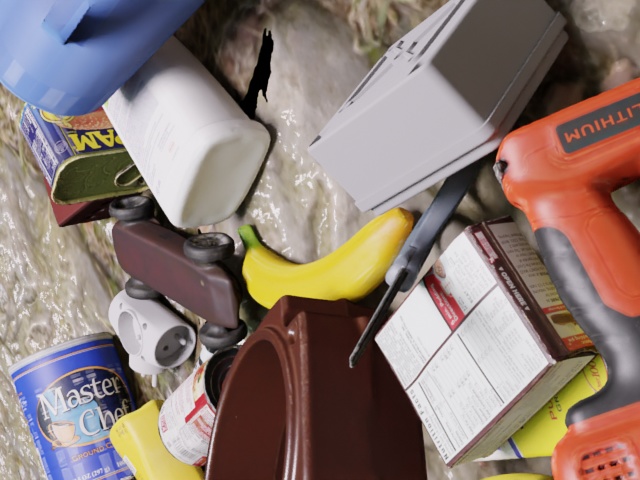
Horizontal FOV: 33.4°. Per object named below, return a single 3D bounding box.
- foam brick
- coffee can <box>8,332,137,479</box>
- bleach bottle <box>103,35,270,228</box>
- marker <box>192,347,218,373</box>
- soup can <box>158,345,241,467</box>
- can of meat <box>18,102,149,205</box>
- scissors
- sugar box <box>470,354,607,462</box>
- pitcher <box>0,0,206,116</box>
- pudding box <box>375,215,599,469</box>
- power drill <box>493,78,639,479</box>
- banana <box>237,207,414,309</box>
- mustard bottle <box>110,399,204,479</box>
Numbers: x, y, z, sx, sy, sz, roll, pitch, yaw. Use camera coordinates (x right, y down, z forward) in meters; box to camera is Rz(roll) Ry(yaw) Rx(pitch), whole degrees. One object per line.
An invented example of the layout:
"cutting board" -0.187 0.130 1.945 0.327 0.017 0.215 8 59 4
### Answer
"foam brick" -0.207 -0.049 0.964 0.078 0.052 0.051 -28 80 52
"coffee can" -0.224 0.171 1.015 0.103 0.102 0.140 -33 76 51
"bleach bottle" -0.137 -0.129 0.846 0.251 0.067 0.103 54 133 30
"marker" -0.099 0.112 0.907 0.020 0.020 0.121 51 136 28
"soup can" -0.082 0.134 0.854 0.102 0.068 0.068 -45 66 49
"can of meat" -0.191 -0.083 0.897 0.084 0.101 0.058 56 139 26
"scissors" 0.055 0.000 0.570 0.016 0.201 0.096 31 105 4
"sugar box" 0.128 0.071 0.590 0.177 0.048 0.093 -22 83 51
"pitcher" -0.136 -0.187 0.716 0.243 0.148 0.145 -40 64 36
"pudding box" 0.085 0.056 0.574 0.090 0.039 0.114 60 141 26
"power drill" 0.170 0.018 0.470 0.184 0.057 0.188 -21 68 11
"banana" -0.003 0.019 0.744 0.198 0.037 0.069 -5 99 52
"mustard bottle" -0.111 0.233 0.917 0.192 0.058 0.096 57 159 12
